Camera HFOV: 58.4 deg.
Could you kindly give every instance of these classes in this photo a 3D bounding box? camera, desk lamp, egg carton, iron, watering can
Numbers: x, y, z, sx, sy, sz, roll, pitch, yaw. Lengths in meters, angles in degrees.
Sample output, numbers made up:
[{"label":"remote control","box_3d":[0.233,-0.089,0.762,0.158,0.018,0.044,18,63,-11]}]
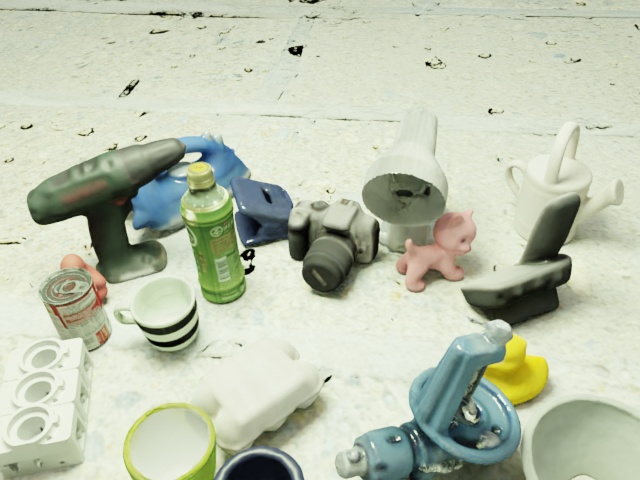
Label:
[{"label":"camera","box_3d":[0.008,0.003,0.874,0.143,0.101,0.137,13,43,17]},{"label":"desk lamp","box_3d":[0.137,-0.080,0.877,0.117,0.214,0.203,8,42,12]},{"label":"egg carton","box_3d":[-0.076,0.185,0.693,0.151,0.069,0.107,-31,48,-29]},{"label":"iron","box_3d":[-0.236,-0.123,1.002,0.259,0.141,0.118,-31,48,-29]},{"label":"watering can","box_3d":[0.377,-0.092,0.893,0.172,0.194,0.101,9,42,14]}]

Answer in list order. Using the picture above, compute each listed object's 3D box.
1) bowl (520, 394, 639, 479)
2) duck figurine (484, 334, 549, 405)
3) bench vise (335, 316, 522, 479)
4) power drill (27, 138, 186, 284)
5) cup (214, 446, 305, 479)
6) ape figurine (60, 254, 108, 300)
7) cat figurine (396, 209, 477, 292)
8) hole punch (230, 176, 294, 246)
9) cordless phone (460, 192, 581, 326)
[{"label":"bowl","box_3d":[0.289,0.249,0.594,0.167,0.075,0.167,-1,41,1]},{"label":"duck figurine","box_3d":[0.231,0.150,0.704,0.104,0.086,0.077,-3,41,0]},{"label":"bench vise","box_3d":[0.122,0.183,0.569,0.208,0.220,0.121,-31,48,-28]},{"label":"power drill","box_3d":[-0.298,-0.042,0.860,0.230,0.209,0.075,-16,42,-15]},{"label":"cup","box_3d":[-0.070,0.273,0.570,0.118,0.095,0.091,-13,42,-12]},{"label":"ape figurine","box_3d":[-0.354,0.060,0.835,0.078,0.092,0.076,-6,41,-3]},{"label":"cat figurine","box_3d":[0.179,0.004,0.851,0.128,0.118,0.067,-16,42,-14]},{"label":"hole punch","box_3d":[-0.095,-0.058,0.958,0.101,0.091,0.108,-13,42,-11]},{"label":"cordless phone","box_3d":[0.275,0.019,0.776,0.148,0.185,0.094,-20,44,-19]}]
